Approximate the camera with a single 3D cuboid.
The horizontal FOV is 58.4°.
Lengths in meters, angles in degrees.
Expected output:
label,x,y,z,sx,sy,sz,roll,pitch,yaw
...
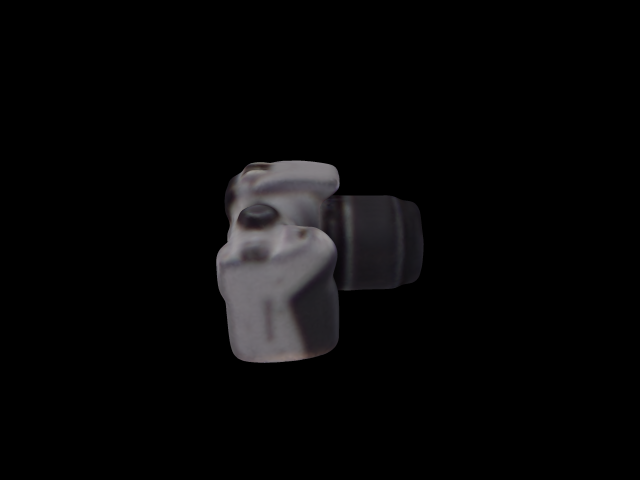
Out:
label,x,y,z,sx,sy,sz,roll,pitch,yaw
camera,0.004,0.001,0.400,0.137,0.101,0.143,-1,28,-2
